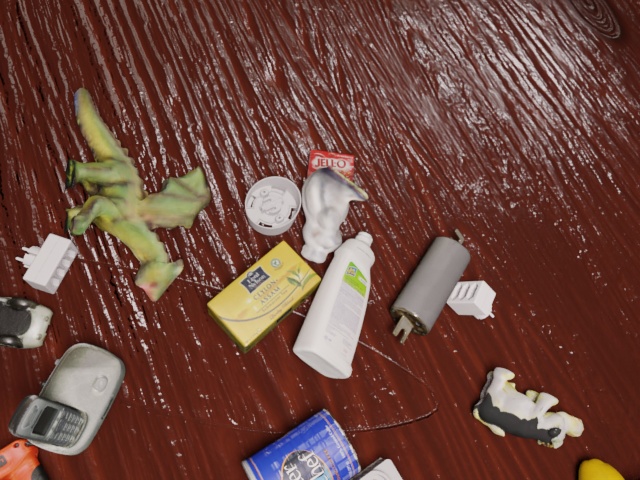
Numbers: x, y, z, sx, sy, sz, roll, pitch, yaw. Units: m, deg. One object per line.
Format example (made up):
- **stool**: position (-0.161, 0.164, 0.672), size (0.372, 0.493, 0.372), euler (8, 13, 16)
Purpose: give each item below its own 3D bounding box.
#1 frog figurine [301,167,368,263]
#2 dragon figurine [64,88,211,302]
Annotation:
- **frog figurine**: position (0.003, -0.046, 0.923), size (0.121, 0.139, 0.159), euler (36, 96, -30)
- **dragon figurine**: position (-0.319, -0.094, 0.916), size (0.243, 0.120, 0.417), euler (4, 65, -26)
